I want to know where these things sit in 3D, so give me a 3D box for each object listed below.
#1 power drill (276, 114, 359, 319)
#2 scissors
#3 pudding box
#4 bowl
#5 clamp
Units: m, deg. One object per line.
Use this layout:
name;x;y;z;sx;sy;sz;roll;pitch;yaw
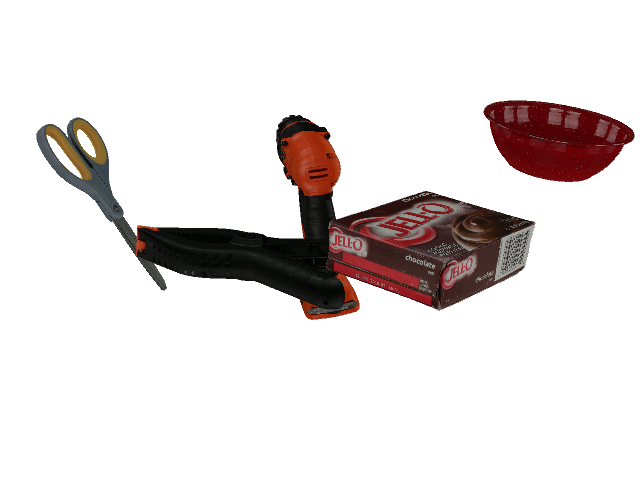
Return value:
power drill;-0.008;-0.027;1.084;0.057;0.187;0.184;-11;20;-4
scissors;-0.212;-0.046;1.093;0.016;0.201;0.096;-28;26;27
pudding box;0.072;0.003;0.696;0.090;0.039;0.113;20;23;35
bowl;0.253;-0.104;1.157;0.162;0.055;0.162;6;22;-3
clamp;-0.056;0.016;0.872;0.210;0.036;0.164;6;12;8
